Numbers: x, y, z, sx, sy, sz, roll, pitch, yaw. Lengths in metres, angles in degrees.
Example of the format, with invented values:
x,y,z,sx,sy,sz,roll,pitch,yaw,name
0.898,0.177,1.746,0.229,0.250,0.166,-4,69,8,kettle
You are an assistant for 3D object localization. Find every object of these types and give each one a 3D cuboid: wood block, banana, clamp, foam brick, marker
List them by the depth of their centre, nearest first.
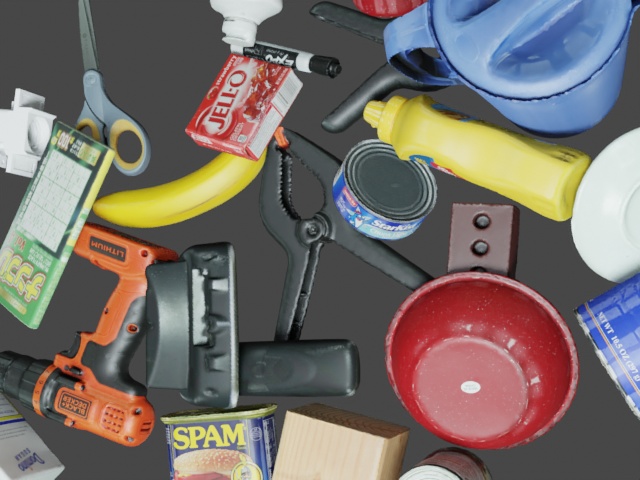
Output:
x,y,z,sx,sy,sz,roll,pitch,yaw,name
0.137,0.008,0.893,0.053,0.051,0.078,3,87,17,foam brick
0.004,0.252,0.897,0.091,0.090,0.206,12,90,18,wood block
0.067,-0.174,0.937,0.172,0.039,0.120,-17,86,17,clamp
-0.006,0.001,0.946,0.165,0.036,0.210,-32,76,16,clamp
-0.030,-0.164,0.957,0.121,0.020,0.020,20,92,35,marker
-0.121,-0.052,0.989,0.198,0.037,0.070,-29,52,11,banana

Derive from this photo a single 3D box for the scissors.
x,y,z,sx,sy,sz,roll,pitch,yaw,name
-0.201,-0.145,1.029,0.096,0.016,0.202,6,88,16,scissors

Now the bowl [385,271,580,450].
x,y,z,sx,sy,sz,roll,pitch,yaw,name
0.125,0.109,0.859,0.162,0.055,0.162,6,110,16,bowl

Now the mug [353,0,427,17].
x,y,z,sx,sy,sz,roll,pitch,yaw,name
0.068,-0.251,0.911,0.093,0.081,0.117,22,54,36,mug

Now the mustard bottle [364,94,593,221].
x,y,z,sx,sy,sz,roll,pitch,yaw,name
0.122,-0.075,0.872,0.192,0.096,0.058,24,101,23,mustard bottle

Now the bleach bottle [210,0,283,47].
x,y,z,sx,sy,sz,roll,pitch,yaw,name
-0.042,-0.298,0.960,0.103,0.068,0.251,10,87,21,bleach bottle

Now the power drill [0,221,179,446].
x,y,z,sx,sy,sz,roll,pitch,yaw,name
-0.218,0.081,0.998,0.185,0.057,0.188,17,93,20,power drill

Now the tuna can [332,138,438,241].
x,y,z,sx,sy,sz,roll,pitch,yaw,name
0.054,-0.042,0.907,0.086,0.086,0.034,50,143,14,tuna can

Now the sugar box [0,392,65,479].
x,y,z,sx,sy,sz,roll,pitch,yaw,name
-0.329,0.170,1.004,0.048,0.093,0.176,-45,74,11,sugar box

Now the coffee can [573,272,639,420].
x,y,z,sx,sy,sz,roll,pitch,yaw,name
0.282,0.062,0.818,0.140,0.102,0.103,-32,78,13,coffee can

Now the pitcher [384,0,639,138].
x,y,z,sx,sy,sz,roll,pitch,yaw,name
0.157,-0.145,0.798,0.149,0.242,0.145,36,96,16,pitcher

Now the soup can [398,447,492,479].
x,y,z,sx,sy,sz,roll,pitch,yaw,name
0.100,0.208,0.864,0.069,0.102,0.068,-1,86,17,soup can

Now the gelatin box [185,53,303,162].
x,y,z,sx,sy,sz,roll,pitch,yaw,name
-0.069,-0.119,0.956,0.073,0.030,0.089,20,73,34,gelatin box

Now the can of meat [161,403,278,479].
x,y,z,sx,sy,sz,roll,pitch,yaw,name
-0.086,0.193,0.947,0.102,0.057,0.084,-7,87,17,can of meat
